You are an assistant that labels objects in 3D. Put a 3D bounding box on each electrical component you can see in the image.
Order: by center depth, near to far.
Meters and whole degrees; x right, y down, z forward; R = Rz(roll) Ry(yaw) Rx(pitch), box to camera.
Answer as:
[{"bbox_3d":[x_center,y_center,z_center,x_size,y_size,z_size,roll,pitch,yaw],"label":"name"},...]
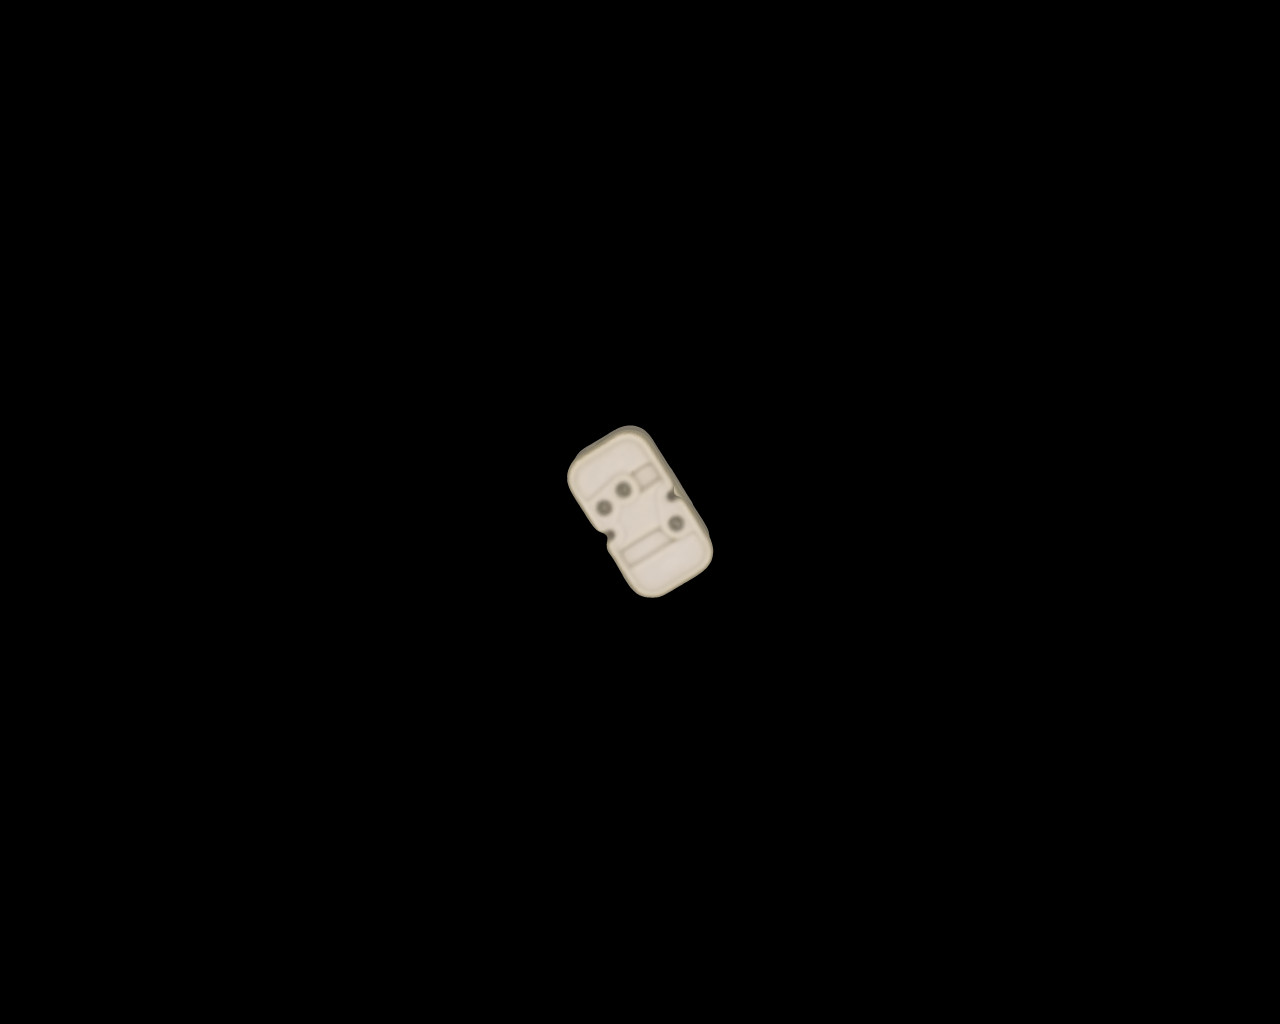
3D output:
[{"bbox_3d":[0.001,-0.003,0.650,0.054,0.095,0.059,-31,8,5],"label":"electrical component"}]
